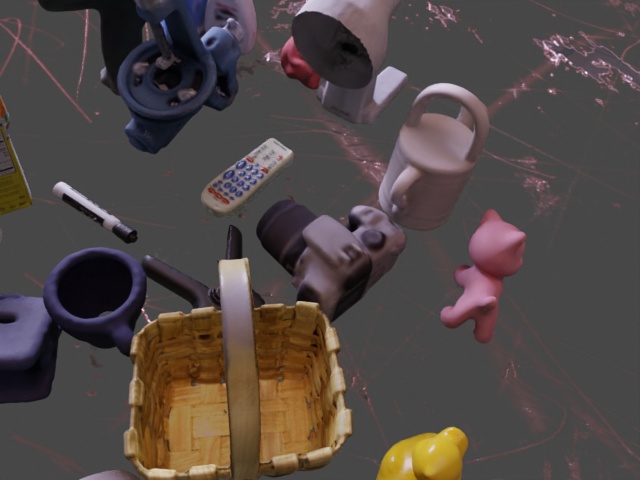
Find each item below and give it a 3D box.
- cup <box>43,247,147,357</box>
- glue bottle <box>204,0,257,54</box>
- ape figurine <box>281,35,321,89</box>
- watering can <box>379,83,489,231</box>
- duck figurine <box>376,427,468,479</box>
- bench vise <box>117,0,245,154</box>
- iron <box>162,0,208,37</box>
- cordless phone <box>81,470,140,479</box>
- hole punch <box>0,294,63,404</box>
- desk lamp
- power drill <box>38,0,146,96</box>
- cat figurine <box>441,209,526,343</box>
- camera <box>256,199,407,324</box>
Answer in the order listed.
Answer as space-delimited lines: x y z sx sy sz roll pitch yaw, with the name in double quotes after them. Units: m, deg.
-0.207 0.077 0.564 0.092 0.095 0.117 -29 65 -25 "cup"
-0.129 -0.354 0.826 0.078 0.173 0.037 16 55 2 "glue bottle"
-0.019 -0.283 0.846 0.076 0.092 0.078 37 58 16 "ape figurine"
0.142 -0.112 0.693 0.101 0.194 0.173 18 55 3 "watering can"
0.098 0.215 0.526 0.077 0.086 0.105 41 59 18 "duck figurine"
-0.176 -0.239 0.710 0.121 0.220 0.207 16 55 2 "bench vise"
-0.194 -0.424 0.883 0.118 0.141 0.258 13 55 -1 "iron"
-0.149 0.229 0.413 0.094 0.185 0.147 -35 68 -28 "cordless phone"
-0.308 0.093 0.538 0.109 0.091 0.101 0 56 -9 "hole punch"
0.053 -0.263 0.770 0.117 0.213 0.203 30 56 12 "desk lamp"
-0.234 -0.293 0.744 0.230 0.208 0.075 -9 57 -15 "power drill"
0.193 0.034 0.648 0.067 0.118 0.128 20 55 4 "cat figurine"
0.006 0.002 0.648 0.136 0.101 0.143 42 59 19 "camera"
